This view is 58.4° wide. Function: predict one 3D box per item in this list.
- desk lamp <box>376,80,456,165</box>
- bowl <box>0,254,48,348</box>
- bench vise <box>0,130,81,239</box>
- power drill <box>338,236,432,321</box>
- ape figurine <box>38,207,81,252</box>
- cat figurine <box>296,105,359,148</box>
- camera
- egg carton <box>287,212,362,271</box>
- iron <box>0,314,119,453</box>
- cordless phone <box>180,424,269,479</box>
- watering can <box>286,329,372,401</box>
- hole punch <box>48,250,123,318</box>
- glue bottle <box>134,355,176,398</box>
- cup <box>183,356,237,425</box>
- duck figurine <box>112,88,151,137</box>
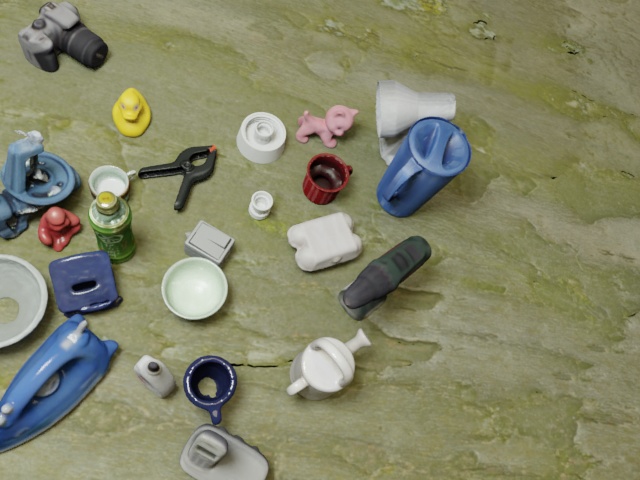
[{"bbox_3d":[0.198,-0.259,1.274,0.203,0.213,0.118,4,68,-13],"label":"desk lamp"},{"bbox_3d":[-0.557,0.115,0.995,0.168,0.074,0.167,5,67,-13],"label":"bowl"},{"bbox_3d":[-0.523,-0.092,1.008,0.121,0.219,0.208,31,64,-1],"label":"bench vise"},{"bbox_3d":[0.110,0.085,1.113,0.230,0.208,0.075,-37,81,-25],"label":"power drill"},{"bbox_3d":[-0.487,-0.031,1.063,0.078,0.092,0.076,-16,73,-20],"label":"ape figurine"},{"bbox_3d":[0.019,-0.266,1.281,0.128,0.117,0.067,7,67,-12],"label":"cat figurine"},{"bbox_3d":[-0.531,-0.422,1.205,0.137,0.100,0.143,34,64,0],"label":"camera"},{"bbox_3d":[0.011,0.004,1.196,0.150,0.069,0.107,-18,74,-21],"label":"egg carton"},{"bbox_3d":[-0.456,0.237,0.935,0.118,0.141,0.259,36,64,2],"label":"iron"},{"bbox_3d":[-0.152,0.363,0.942,0.147,0.185,0.094,28,64,-3],"label":"cordless phone"},{"bbox_3d":[0.016,0.223,1.040,0.101,0.194,0.173,34,64,1],"label":"watering can"},{"bbox_3d":[-0.422,0.080,1.036,0.109,0.091,0.101,-14,73,-20],"label":"hole punch"},{"bbox_3d":[-0.281,0.225,0.970,0.078,0.173,0.037,37,64,2],"label":"glue bottle"},{"bbox_3d":[-0.194,0.271,1.018,0.092,0.095,0.117,-9,71,-18],"label":"cup"},{"bbox_3d":[-0.394,-0.279,1.193,0.078,0.086,0.104,1,68,-14],"label":"duck figurine"}]
